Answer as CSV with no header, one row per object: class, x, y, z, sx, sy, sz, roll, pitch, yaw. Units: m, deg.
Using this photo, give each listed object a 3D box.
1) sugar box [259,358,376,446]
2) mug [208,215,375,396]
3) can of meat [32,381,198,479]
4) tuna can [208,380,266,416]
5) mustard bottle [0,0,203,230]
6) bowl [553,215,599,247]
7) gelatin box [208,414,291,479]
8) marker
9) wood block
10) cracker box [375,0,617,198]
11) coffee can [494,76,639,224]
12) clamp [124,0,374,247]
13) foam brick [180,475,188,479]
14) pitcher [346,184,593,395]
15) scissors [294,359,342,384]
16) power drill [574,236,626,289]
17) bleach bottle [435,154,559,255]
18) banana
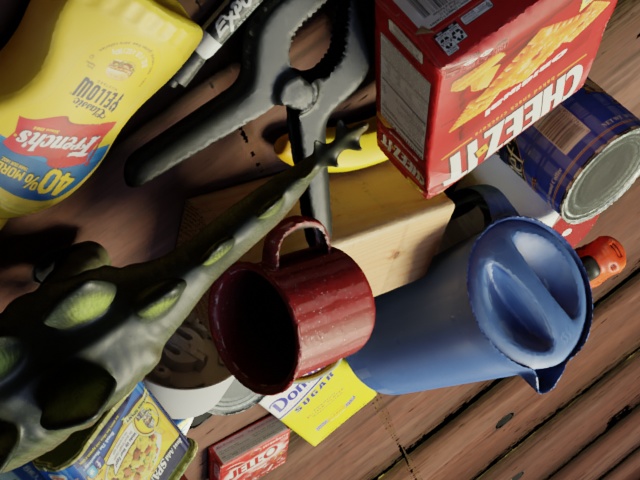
sugar box,-0.009,0.149,1.094,0.093,0.048,0.176,-40,152,-1
mug,-0.017,0.039,0.728,0.081,0.093,0.117,-17,115,-42
can of meat,-0.151,0.158,0.788,0.084,0.058,0.102,58,47,-27
tuna can,-0.080,0.110,0.942,0.086,0.034,0.086,-12,120,-22
mustard bottle,-0.159,-0.072,0.614,0.192,0.058,0.096,-48,149,14
bowl,0.250,-0.027,1.150,0.162,0.055,0.162,-28,148,-20
gelatin box,-0.077,0.231,1.142,0.089,0.030,0.073,-25,147,-26
marker,-0.056,-0.144,0.676,0.121,0.020,0.020,-46,150,10
wood block,-0.005,0.002,0.858,0.205,0.090,0.091,-18,142,-34
cracker box,0.122,-0.132,0.734,0.164,0.072,0.213,-36,162,-9
coffee can,0.197,-0.097,0.907,0.102,0.140,0.103,-29,148,-20
clamp,-0.016,-0.095,0.726,0.164,0.036,0.210,28,99,-35
foam brick,-0.166,0.274,1.075,0.078,0.051,0.052,-47,150,11
pitcher,0.119,0.063,0.982,0.243,0.145,0.149,-29,-150,57
scissors,-0.076,0.107,0.980,0.201,0.016,0.096,-9,109,-14
power drill,0.234,0.072,1.200,0.187,0.057,0.185,-29,172,-41
bleach bottle,0.149,0.019,1.071,0.068,0.103,0.251,-20,153,-28
banana,0.048,-0.093,0.851,0.197,0.037,0.069,-29,134,-21
